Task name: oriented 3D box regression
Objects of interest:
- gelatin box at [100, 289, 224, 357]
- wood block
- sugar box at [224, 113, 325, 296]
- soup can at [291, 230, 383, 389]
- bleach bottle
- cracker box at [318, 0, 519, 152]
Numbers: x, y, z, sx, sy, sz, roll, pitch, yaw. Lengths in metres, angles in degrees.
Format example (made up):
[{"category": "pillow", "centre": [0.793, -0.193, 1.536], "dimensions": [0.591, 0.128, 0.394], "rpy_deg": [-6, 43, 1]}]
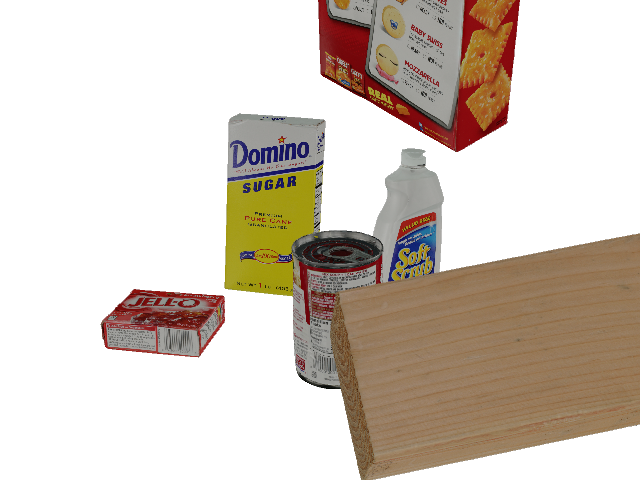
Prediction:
[{"category": "gelatin box", "centre": [-0.136, 0.070, 0.932], "dimensions": [0.089, 0.030, 0.073], "rpy_deg": [4, 20, 12]}, {"category": "wood block", "centre": [0.115, 0.062, 0.584], "dimensions": [0.206, 0.091, 0.090], "rpy_deg": [-11, -20, -6]}, {"category": "sugar box", "centre": [-0.047, -0.035, 1.071], "dimensions": [0.093, 0.176, 0.048], "rpy_deg": [5, 16, 12]}, {"category": "soup can", "centre": [0.013, 0.052, 0.798], "dimensions": [0.068, 0.102, 0.068], "rpy_deg": [-1, 21, 0]}, {"category": "bleach bottle", "centre": [0.102, 0.010, 1.347], "dimensions": [0.102, 0.251, 0.068], "rpy_deg": [-3, 16, -18]}, {"category": "cracker box", "centre": [0.074, -0.199, 0.827], "dimensions": [0.072, 0.214, 0.164], "rpy_deg": [-30, 47, -30]}]
